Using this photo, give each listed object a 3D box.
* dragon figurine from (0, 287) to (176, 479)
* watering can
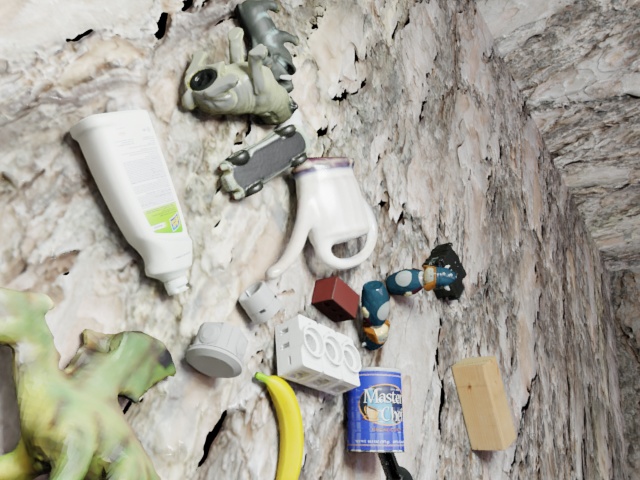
[{"bbox_3d":[-0.226,0.210,0.581,0.121,0.404,0.249,-22,31,30],"label":"dragon figurine"},{"bbox_3d":[0.003,-0.048,0.959,0.103,0.225,0.349,-18,-5,37],"label":"watering can"}]
